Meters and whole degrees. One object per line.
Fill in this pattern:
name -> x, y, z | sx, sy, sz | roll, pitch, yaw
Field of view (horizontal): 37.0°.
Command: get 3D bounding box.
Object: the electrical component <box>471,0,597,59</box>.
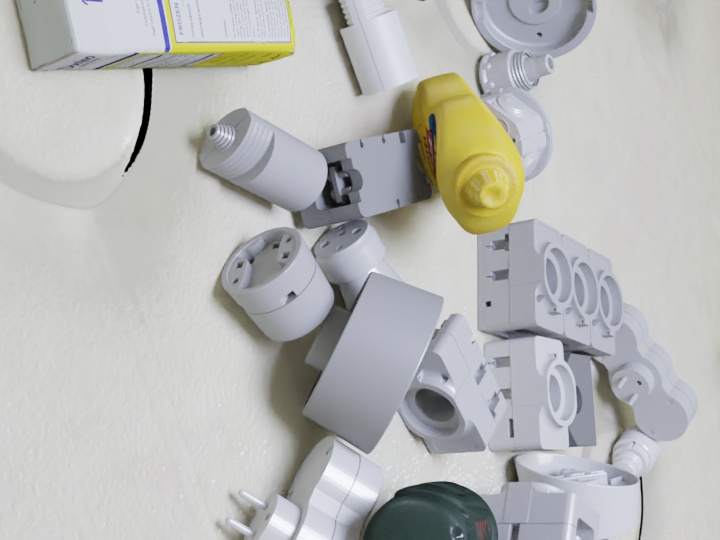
electrical component -> 0.156, -0.246, 0.944 | 0.108, 0.108, 0.060 | 53, 38, -32

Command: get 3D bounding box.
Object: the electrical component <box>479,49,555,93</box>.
electrical component -> 0.138, -0.171, 0.935 | 0.048, 0.062, 0.048 | 18, 67, -50

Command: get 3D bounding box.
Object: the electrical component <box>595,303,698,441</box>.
electrical component -> 0.262, 0.104, 1.023 | 0.138, 0.052, 0.074 | 56, 38, -1

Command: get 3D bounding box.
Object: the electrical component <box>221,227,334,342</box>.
electrical component -> -0.048, 0.010, 0.648 | 0.047, 0.055, 0.055 | 57, 42, -34

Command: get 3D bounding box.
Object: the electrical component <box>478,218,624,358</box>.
electrical component -> 0.167, 0.020, 0.929 | 0.150, 0.062, 0.089 | 21, 65, -50

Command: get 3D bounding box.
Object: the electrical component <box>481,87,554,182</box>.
electrical component -> 0.112, -0.105, 0.870 | 0.051, 0.080, 0.080 | -25, 102, -48

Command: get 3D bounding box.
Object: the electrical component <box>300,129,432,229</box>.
electrical component -> -0.002, -0.061, 0.725 | 0.089, 0.056, 0.050 | -20, 98, -54

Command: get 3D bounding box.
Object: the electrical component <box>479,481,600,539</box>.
electrical component -> 0.129, 0.196, 0.811 | 0.050, 0.089, 0.055 | 42, 50, -40

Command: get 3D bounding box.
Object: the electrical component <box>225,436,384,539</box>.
electrical component -> -0.043, 0.154, 0.623 | 0.074, 0.052, 0.138 | 34, 50, -13

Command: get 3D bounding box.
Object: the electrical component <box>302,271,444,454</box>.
electrical component -> 0.001, 0.052, 0.666 | 0.060, 0.108, 0.108 | 26, 51, -1

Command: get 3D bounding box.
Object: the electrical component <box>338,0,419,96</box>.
electrical component -> 0.009, -0.171, 0.776 | 0.043, 0.043, 0.081 | -38, 112, -51

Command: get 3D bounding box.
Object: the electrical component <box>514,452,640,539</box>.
electrical component -> 0.179, 0.181, 0.879 | 0.099, 0.099, 0.064 | -12, 98, -54

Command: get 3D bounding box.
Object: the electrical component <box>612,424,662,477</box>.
electrical component -> 0.263, 0.181, 1.038 | 0.078, 0.040, 0.040 | -34, 109, -52

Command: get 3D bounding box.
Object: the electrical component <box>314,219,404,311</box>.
electrical component -> 0.000, 0.000, 0.722 | 0.055, 0.045, 0.045 | 60, 41, -25

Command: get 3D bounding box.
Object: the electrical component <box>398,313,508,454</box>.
electrical component -> 0.061, 0.086, 0.779 | 0.055, 0.050, 0.089 | -52, 122, -46

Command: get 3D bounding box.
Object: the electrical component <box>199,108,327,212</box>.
electrical component -> -0.062, -0.069, 0.656 | 0.081, 0.043, 0.043 | 26, 62, -48

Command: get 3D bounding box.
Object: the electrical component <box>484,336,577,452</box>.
electrical component -> 0.140, 0.102, 0.877 | 0.050, 0.056, 0.089 | 14, 71, -51
